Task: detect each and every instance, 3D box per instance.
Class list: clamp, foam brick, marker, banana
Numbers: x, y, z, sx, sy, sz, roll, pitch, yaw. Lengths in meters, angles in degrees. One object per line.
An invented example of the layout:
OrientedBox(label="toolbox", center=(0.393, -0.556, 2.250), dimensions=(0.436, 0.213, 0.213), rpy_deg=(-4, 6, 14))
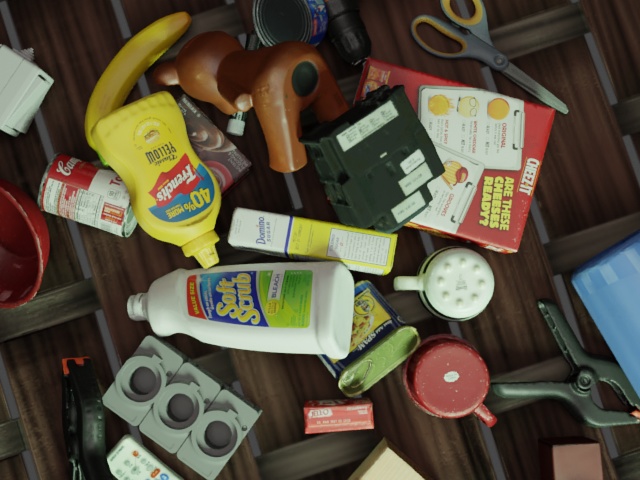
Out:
OrientedBox(label="clamp", center=(0.275, 0.159, 1.171), dimensions=(0.171, 0.039, 0.120), rpy_deg=(40, 89, 3))
OrientedBox(label="foam brick", center=(0.269, 0.241, 1.147), dimensions=(0.053, 0.078, 0.051), rpy_deg=(-3, 85, 1))
OrientedBox(label="marker", center=(-0.085, -0.179, 1.212), dimensions=(0.020, 0.020, 0.121), rpy_deg=(11, 86, 2))
OrientedBox(label="clamp", center=(-0.255, 0.233, 1.154), dimensions=(0.036, 0.165, 0.210), rpy_deg=(-1, 62, -29))
OrientedBox(label="banana", center=(-0.215, -0.177, 1.202), dimensions=(0.070, 0.037, 0.198), rpy_deg=(25, 84, 17))

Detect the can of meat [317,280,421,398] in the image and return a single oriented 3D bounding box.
OrientedBox(label="can of meat", center=(0.043, 0.105, 1.156), dimensions=(0.102, 0.057, 0.084), rpy_deg=(-38, 54, -4))

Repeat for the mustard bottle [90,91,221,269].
OrientedBox(label="mustard bottle", center=(-0.161, -0.057, 1.144), dimensions=(0.096, 0.058, 0.191), rpy_deg=(-29, 91, -27))

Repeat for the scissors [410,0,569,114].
OrientedBox(label="scissors", center=(0.203, -0.222, 1.210), dimensions=(0.202, 0.016, 0.096), rpy_deg=(21, 87, 2))

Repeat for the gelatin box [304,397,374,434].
OrientedBox(label="gelatin box", center=(0.020, 0.187, 1.150), dimensions=(0.073, 0.089, 0.030), rpy_deg=(-4, 86, 1))

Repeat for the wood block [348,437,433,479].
OrientedBox(label="wood block", center=(0.037, 0.322, 1.141), dimensions=(0.091, 0.090, 0.206), rpy_deg=(41, 89, 3))

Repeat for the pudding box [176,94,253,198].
OrientedBox(label="pudding box", center=(-0.144, -0.092, 1.197), dimensions=(0.090, 0.039, 0.113), rpy_deg=(-44, 87, -1))

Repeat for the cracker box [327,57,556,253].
OrientedBox(label="cracker box", center=(0.130, -0.090, 1.176), dimensions=(0.213, 0.072, 0.164), rpy_deg=(16, 88, 1))

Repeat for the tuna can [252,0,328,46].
OrientedBox(label="tuna can", center=(-0.033, -0.248, 1.184), dimensions=(0.033, 0.086, 0.086), rpy_deg=(-30, 85, -44))

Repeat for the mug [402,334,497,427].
OrientedBox(label="mug", center=(0.146, 0.158, 1.153), dimensions=(0.093, 0.081, 0.117), rpy_deg=(-42, 86, -2))

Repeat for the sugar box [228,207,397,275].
OrientedBox(label="sugar box", center=(-0.008, 0.001, 1.162), dimensions=(0.176, 0.093, 0.048), rpy_deg=(12, 85, 1))

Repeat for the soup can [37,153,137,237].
OrientedBox(label="soup can", center=(-0.252, -0.049, 1.183), dimensions=(0.102, 0.068, 0.068), rpy_deg=(18, 87, 2))

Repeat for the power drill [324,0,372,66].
OrientedBox(label="power drill", center=(0.069, -0.309, 1.198), dimensions=(0.187, 0.057, 0.184), rpy_deg=(-25, 86, -1))

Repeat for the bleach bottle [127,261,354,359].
OrientedBox(label="bleach bottle", center=(-0.092, 0.077, 1.147), dimensions=(0.251, 0.068, 0.102), rpy_deg=(-3, 65, 20))

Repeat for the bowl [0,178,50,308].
OrientedBox(label="bowl", center=(-0.351, -0.009, 1.167), dimensions=(0.162, 0.055, 0.162), rpy_deg=(13, 119, 23))

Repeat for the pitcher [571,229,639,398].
OrientedBox(label="pitcher", center=(0.383, 0.106, 1.138), dimensions=(0.145, 0.149, 0.243), rpy_deg=(-34, 83, 14))
